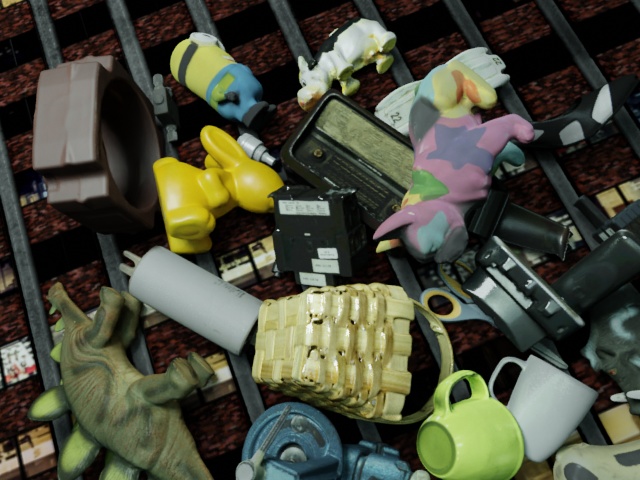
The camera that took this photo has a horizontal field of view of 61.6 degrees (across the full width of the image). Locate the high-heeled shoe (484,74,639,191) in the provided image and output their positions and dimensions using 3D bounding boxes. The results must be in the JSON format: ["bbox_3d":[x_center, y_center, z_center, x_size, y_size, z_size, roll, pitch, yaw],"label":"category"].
[{"bbox_3d":[0.278,-0.170,0.716,0.249,0.086,0.145,-41,94,12],"label":"high-heeled shoe"}]

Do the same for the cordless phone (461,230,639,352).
[{"bbox_3d":[0.267,0.031,0.617,0.089,0.184,0.147,-27,69,-39],"label":"cordless phone"}]

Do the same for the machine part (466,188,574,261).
[{"bbox_3d":[0.264,-0.020,0.709,0.139,0.039,0.084,25,82,12],"label":"machine part"}]

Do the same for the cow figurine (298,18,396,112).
[{"bbox_3d":[0.022,-0.263,0.792,0.167,0.068,0.098,-35,68,-9],"label":"cow figurine"}]

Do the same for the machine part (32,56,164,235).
[{"bbox_3d":[-0.283,-0.118,0.709,0.087,0.201,0.201,-5,73,6],"label":"machine part"}]

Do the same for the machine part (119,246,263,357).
[{"bbox_3d":[-0.156,0.078,0.696,0.243,0.079,0.079,27,78,9],"label":"machine part"}]

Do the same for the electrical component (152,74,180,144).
[{"bbox_3d":[-0.229,-0.193,0.797,0.021,0.063,0.094,-11,75,2],"label":"electrical component"}]

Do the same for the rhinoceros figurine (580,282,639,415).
[{"bbox_3d":[0.366,0.110,0.644,0.112,0.073,0.190,-15,72,0],"label":"rhinoceros figurine"}]

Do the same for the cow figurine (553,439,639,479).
[{"bbox_3d":[0.362,0.258,0.599,0.195,0.085,0.127,-5,79,5],"label":"cow figurine"}]

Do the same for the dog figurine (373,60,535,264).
[{"bbox_3d":[0.132,-0.079,0.635,0.219,0.108,0.191,-41,77,-4],"label":"dog figurine"}]

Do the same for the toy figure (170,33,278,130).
[{"bbox_3d":[-0.147,-0.231,0.794,0.089,0.082,0.180,-40,76,-9],"label":"toy figure"}]

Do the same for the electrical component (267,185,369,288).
[{"bbox_3d":[-0.001,-0.002,0.688,0.115,0.058,0.134,6,113,30],"label":"electrical component"}]

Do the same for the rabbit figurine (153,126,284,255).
[{"bbox_3d":[-0.135,-0.067,0.742,0.173,0.121,0.162,-10,63,-12],"label":"rabbit figurine"}]

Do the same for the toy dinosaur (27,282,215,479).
[{"bbox_3d":[-0.224,0.216,0.660,0.472,0.105,0.198,40,88,24],"label":"toy dinosaur"}]

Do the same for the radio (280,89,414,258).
[{"bbox_3d":[0.064,-0.087,0.732,0.230,0.073,0.131,37,80,15],"label":"radio"}]

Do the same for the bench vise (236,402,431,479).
[{"bbox_3d":[-0.002,0.245,0.565,0.224,0.240,0.129,19,80,27],"label":"bench vise"}]

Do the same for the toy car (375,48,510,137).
[{"bbox_3d":[0.175,-0.207,0.766,0.202,0.056,0.073,-30,73,-3],"label":"toy car"}]

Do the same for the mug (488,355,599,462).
[{"bbox_3d":[0.249,0.195,0.628,0.110,0.081,0.107,28,88,8],"label":"mug"}]

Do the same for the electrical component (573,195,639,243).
[{"bbox_3d":[0.383,-0.017,0.682,0.048,0.074,0.119,-36,71,-4],"label":"electrical component"}]
